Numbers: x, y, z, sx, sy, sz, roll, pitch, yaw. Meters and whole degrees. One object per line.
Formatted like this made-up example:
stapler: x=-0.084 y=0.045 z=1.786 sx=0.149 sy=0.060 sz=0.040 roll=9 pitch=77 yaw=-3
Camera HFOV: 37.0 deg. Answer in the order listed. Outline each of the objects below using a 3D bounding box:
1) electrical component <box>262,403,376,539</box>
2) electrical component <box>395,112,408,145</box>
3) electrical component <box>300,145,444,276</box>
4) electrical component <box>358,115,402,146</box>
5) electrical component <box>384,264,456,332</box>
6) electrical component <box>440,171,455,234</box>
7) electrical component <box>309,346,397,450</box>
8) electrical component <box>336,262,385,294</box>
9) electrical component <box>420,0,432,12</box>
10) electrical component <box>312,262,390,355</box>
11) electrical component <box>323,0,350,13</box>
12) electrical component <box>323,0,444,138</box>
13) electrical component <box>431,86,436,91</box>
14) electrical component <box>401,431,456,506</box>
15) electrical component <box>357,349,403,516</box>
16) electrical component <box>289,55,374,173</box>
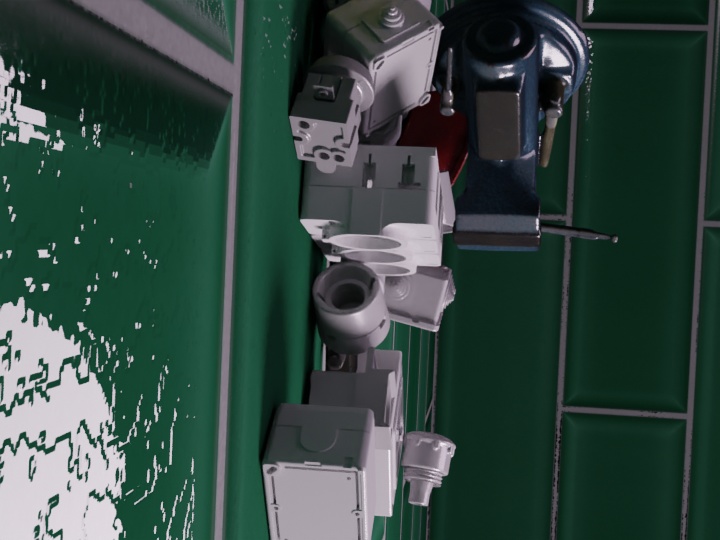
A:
electrical component: x=-0.023 y=0.133 z=0.672 sx=0.061 sy=0.062 sz=0.096 roll=-78 pitch=169 yaw=-54
electrical component: x=0.017 y=-0.140 z=0.973 sx=0.066 sy=0.048 sz=0.055 roll=86 pitch=17 yaw=-46
electrical component: x=0.013 y=-0.040 z=0.786 sx=0.150 sy=0.089 sz=0.061 roll=59 pitch=34 yaw=-78
electrical component: x=0.006 y=-0.145 z=0.836 sx=0.059 sy=0.054 sz=0.095 roll=35 pitch=58 yaw=-82
electrical component: x=0.036 y=0.015 z=0.974 sx=0.100 sy=0.100 sz=0.048 roll=-45 pitch=150 yaw=-80
electrical component: x=0.034 y=-0.057 z=0.930 sx=0.099 sy=0.099 sz=0.064 roll=-48 pitch=134 yaw=-79
electrical component: x=-0.007 y=0.100 z=0.785 sx=0.042 sy=0.064 sz=0.081 roll=84 pitch=11 yaw=-57
electrical component: x=0.000 y=0.000 z=0.891 sx=0.043 sy=0.043 sz=0.062 roll=86 pitch=8 yaw=-47
electrical component: x=0.021 y=-0.225 z=0.831 sx=0.080 sy=0.080 sz=0.051 roll=66 pitch=33 yaw=-75
electrical component: x=-0.007 y=0.027 z=0.797 sx=0.047 sy=0.055 sz=0.055 roll=79 pitch=15 yaw=-51
electrical component: x=-0.007 y=-0.193 z=0.761 sx=0.078 sy=0.040 sz=0.040 roll=-57 pitch=150 yaw=-67
electrical component: x=0.012 y=-0.152 z=0.739 sx=0.061 sy=0.062 sz=0.096 roll=49 pitch=-23 yaw=22
electrical component: x=0.048 y=-0.156 z=1.151 sx=0.061 sy=0.062 sz=0.096 roll=67 pitch=27 yaw=-75
electrical component: x=0.057 y=0.175 z=0.946 sx=0.048 sy=0.048 sz=0.062 roll=73 pitch=27 yaw=-71
electrical component: x=0.007 y=0.141 z=0.948 sx=0.108 sy=0.056 sz=0.108 roll=-77 pitch=168 yaw=-55
electrical component: x=-0.018 y=-0.104 z=0.692 sx=0.066 sy=0.048 sz=0.055 roll=82 pitch=21 yaw=-58
